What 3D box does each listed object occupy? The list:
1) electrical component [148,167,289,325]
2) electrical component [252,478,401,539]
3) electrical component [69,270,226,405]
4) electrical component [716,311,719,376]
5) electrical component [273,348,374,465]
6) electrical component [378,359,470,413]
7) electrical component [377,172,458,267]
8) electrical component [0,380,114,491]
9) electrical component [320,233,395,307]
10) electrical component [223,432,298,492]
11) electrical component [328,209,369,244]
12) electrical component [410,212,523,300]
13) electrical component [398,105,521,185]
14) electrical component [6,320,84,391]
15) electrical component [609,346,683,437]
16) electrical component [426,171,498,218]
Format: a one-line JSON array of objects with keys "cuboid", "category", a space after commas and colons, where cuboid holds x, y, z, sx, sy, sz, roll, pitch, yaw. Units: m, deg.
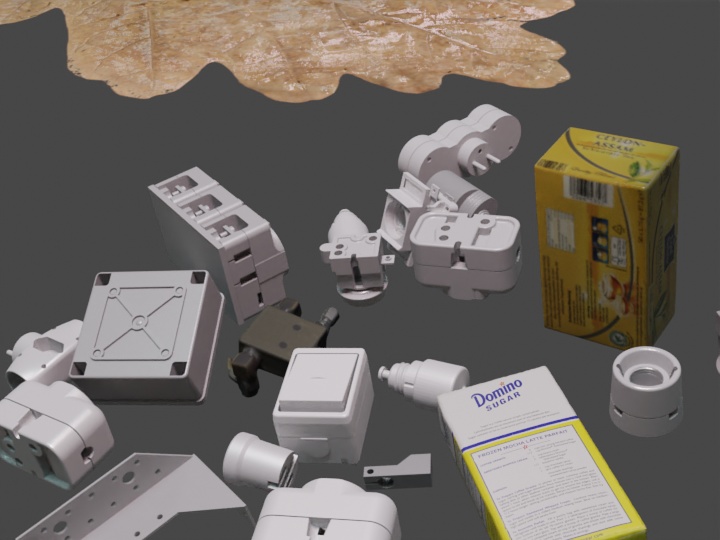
[{"cuboid": [-0.134, -0.028, 1.032, 0.062, 0.089, 0.150, -28, 39, -23], "category": "electrical component"}, {"cuboid": [-0.022, 0.185, 0.744, 0.095, 0.053, 0.059, 0, 37, 14], "category": "electrical component"}, {"cuboid": [-0.181, 0.058, 0.927, 0.109, 0.056, 0.108, -1, 56, 12], "category": "electrical component"}, {"cuboid": [0.302, 0.062, 0.831, 0.048, 0.055, 0.066, -13, 36, -4], "category": "electrical component"}, {"cuboid": [-0.027, 0.100, 0.855, 0.062, 0.061, 0.096, -1, 37, 13], "category": "electrical component"}, {"cuboid": [0.052, 0.091, 0.865, 0.078, 0.040, 0.040, 11, 41, 27], "category": "electrical component"}, {"cuboid": [0.057, -0.049, 1.034, 0.064, 0.081, 0.042, -3, 30, -30], "category": "electrical component"}, {"cuboid": [-0.250, 0.130, 0.874, 0.095, 0.053, 0.059, 15, 43, 30], "category": "electrical component"}, {"cuboid": [0.000, 0.000, 0.990, 0.066, 0.055, 0.048, -3, 36, 9], "category": "electrical component"}, {"cuboid": [-0.075, 0.149, 0.820, 0.046, 0.040, 0.040, 13, 41, 20], "category": "electrical component"}, {"cuboid": [-0.011, -0.034, 1.052, 0.040, 0.040, 0.078, -10, 36, 0], "category": "electrical component"}, {"cuboid": [0.098, -0.013, 0.981, 0.095, 0.059, 0.053, 5, 38, 20], "category": "electrical component"}, {"cuboid": [0.116, -0.122, 1.132, 0.138, 0.052, 0.074, -28, 40, -22], "category": "electrical component"}, {"cuboid": [-0.283, 0.079, 0.962, 0.079, 0.043, 0.077, 17, 44, 33], "category": "electrical component"}, {"cuboid": [0.218, 0.091, 0.819, 0.055, 0.047, 0.055, -7, 36, 5], "category": "electrical component"}, {"cuboid": [0.103, -0.063, 1.062, 0.043, 0.043, 0.081, -26, 38, -21], "category": "electrical component"}]
